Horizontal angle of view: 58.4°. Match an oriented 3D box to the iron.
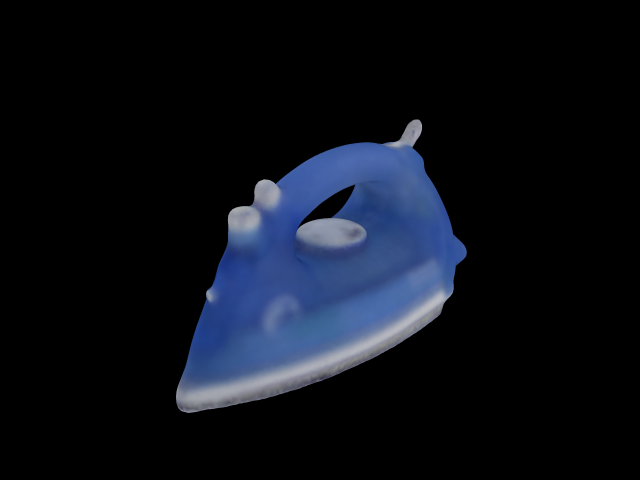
[{"bbox_3d":[0.004,0.001,0.400,0.118,0.141,0.259,17,27,37],"label":"iron"}]
